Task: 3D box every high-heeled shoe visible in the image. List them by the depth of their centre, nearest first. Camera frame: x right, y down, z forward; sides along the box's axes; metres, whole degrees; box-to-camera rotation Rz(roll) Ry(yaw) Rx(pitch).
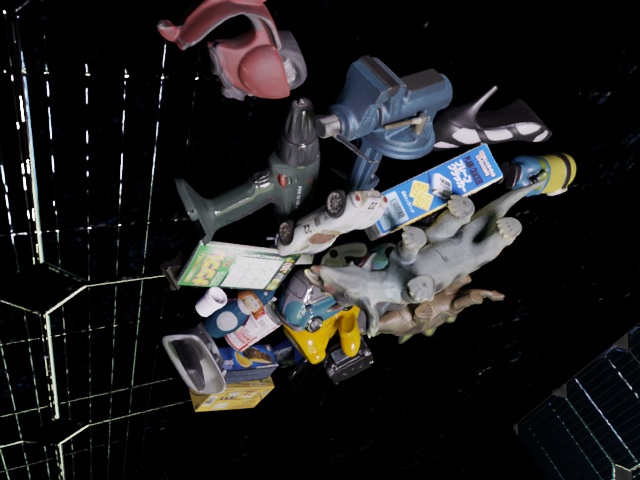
[{"bbox_3d":[0.289,-0.173,0.908,0.248,0.086,0.145,17,129,-41],"label":"high-heeled shoe"}]

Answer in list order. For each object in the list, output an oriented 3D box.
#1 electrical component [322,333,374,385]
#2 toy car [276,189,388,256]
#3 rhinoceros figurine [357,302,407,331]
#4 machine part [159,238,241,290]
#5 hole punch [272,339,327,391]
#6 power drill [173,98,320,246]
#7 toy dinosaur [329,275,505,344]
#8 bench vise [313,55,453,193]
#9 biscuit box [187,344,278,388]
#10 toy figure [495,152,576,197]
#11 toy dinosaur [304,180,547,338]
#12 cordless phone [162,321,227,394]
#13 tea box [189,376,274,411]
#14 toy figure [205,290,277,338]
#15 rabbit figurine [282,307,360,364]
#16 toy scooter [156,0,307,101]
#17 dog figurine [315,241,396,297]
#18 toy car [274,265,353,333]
[{"bbox_3d":[0.063,0.277,1.254,0.115,0.058,0.134,-30,152,-3],"label":"electrical component"},{"bbox_3d":[0.012,-0.023,0.779,0.073,0.056,0.202,-1,162,-41],"label":"toy car"},{"bbox_3d":[0.140,0.120,1.189,0.190,0.073,0.112,-43,143,10],"label":"rhinoceros figurine"},{"bbox_3d":[-0.190,0.040,0.892,0.139,0.039,0.084,-18,139,-11],"label":"machine part"},{"bbox_3d":[-0.047,0.274,1.267,0.116,0.092,0.142,-41,146,-17],"label":"hole punch"},{"bbox_3d":[-0.097,-0.086,0.765,0.207,0.086,0.231,-27,149,-14],"label":"power drill"},{"bbox_3d":[0.224,0.182,1.305,0.472,0.105,0.198,-8,147,-10],"label":"toy dinosaur"},{"bbox_3d":[0.077,-0.137,0.747,0.224,0.129,0.240,-36,158,-34],"label":"bench vise"},{"bbox_3d":[-0.195,0.272,1.170,0.202,0.059,0.062,4,136,-39],"label":"biscuit box"},{"bbox_3d":[0.431,-0.131,1.058,0.180,0.082,0.089,0,139,-32],"label":"toy figure"},{"bbox_3d":[0.180,0.030,0.854,0.405,0.131,0.192,-22,166,-22],"label":"toy dinosaur"},{"bbox_3d":[-0.217,0.242,0.982,0.089,0.184,0.146,-27,113,-13],"label":"cordless phone"},{"bbox_3d":[-0.204,0.339,1.244,0.169,0.068,0.098,14,129,-46],"label":"tea box"},{"bbox_3d":[-0.147,0.129,1.014,0.154,0.058,0.064,-35,129,14],"label":"toy figure"},{"bbox_3d":[0.018,0.166,1.123,0.173,0.163,0.121,-35,137,-21],"label":"rabbit figurine"},{"bbox_3d":[-0.095,-0.218,0.587,0.135,0.075,0.183,-26,143,-4],"label":"toy scooter"},{"bbox_3d":[0.099,0.058,1.029,0.192,0.108,0.219,1,178,13],"label":"dog figurine"},{"bbox_3d":[-0.008,0.101,1.043,0.162,0.109,0.102,-23,128,-25],"label":"toy car"}]
